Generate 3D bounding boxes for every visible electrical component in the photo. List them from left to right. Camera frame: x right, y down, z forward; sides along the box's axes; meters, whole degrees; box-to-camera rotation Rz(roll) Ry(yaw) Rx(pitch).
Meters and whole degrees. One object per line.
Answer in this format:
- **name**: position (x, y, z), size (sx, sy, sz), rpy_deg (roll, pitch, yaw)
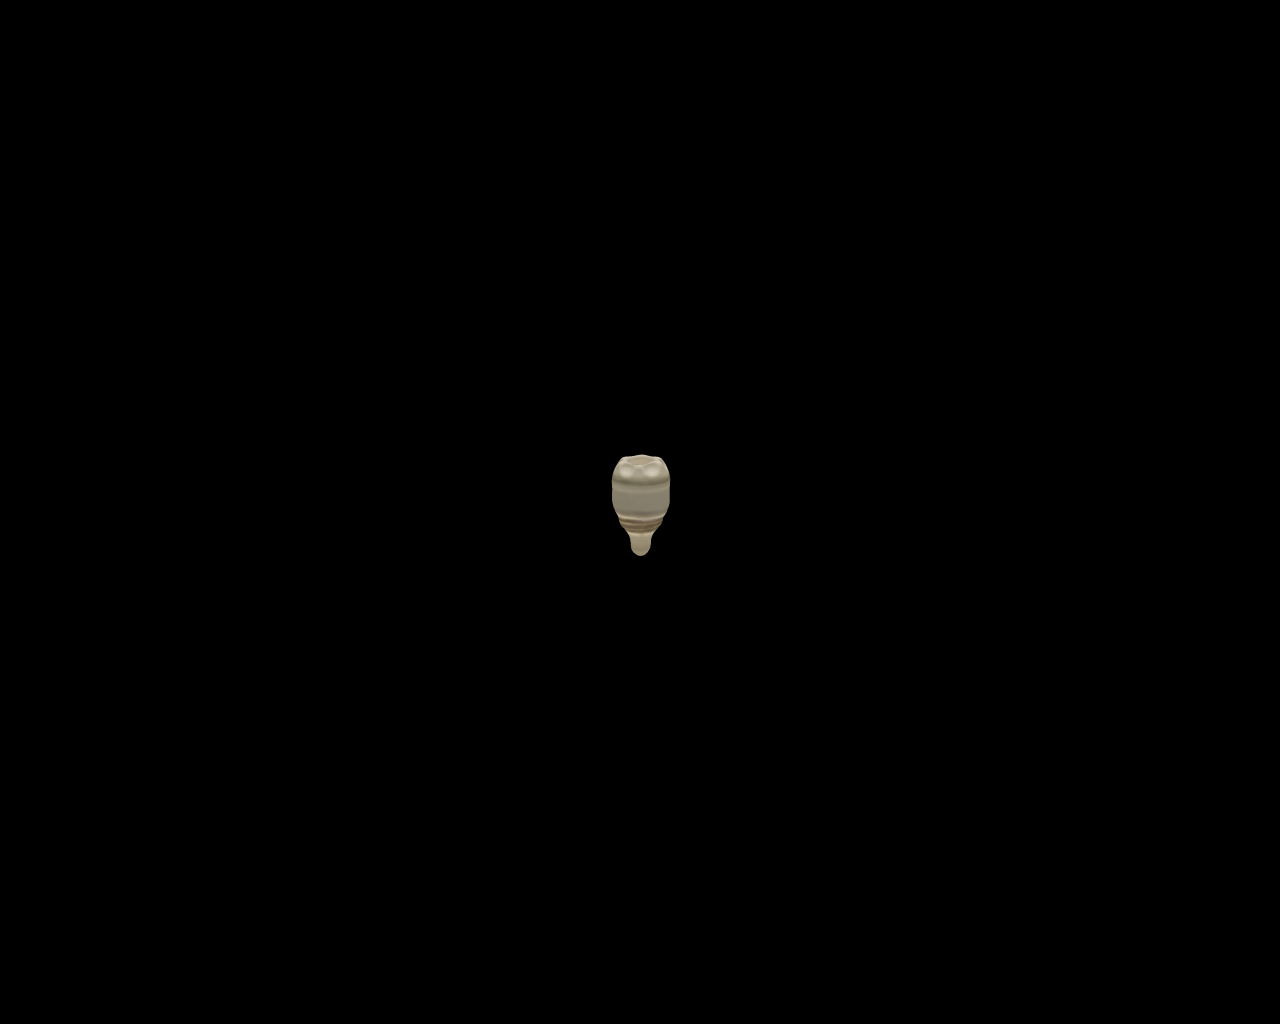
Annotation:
- **electrical component**: position (0.001, -0.003, 0.650), size (0.035, 0.061, 0.035), rpy_deg (0, 15, 0)
